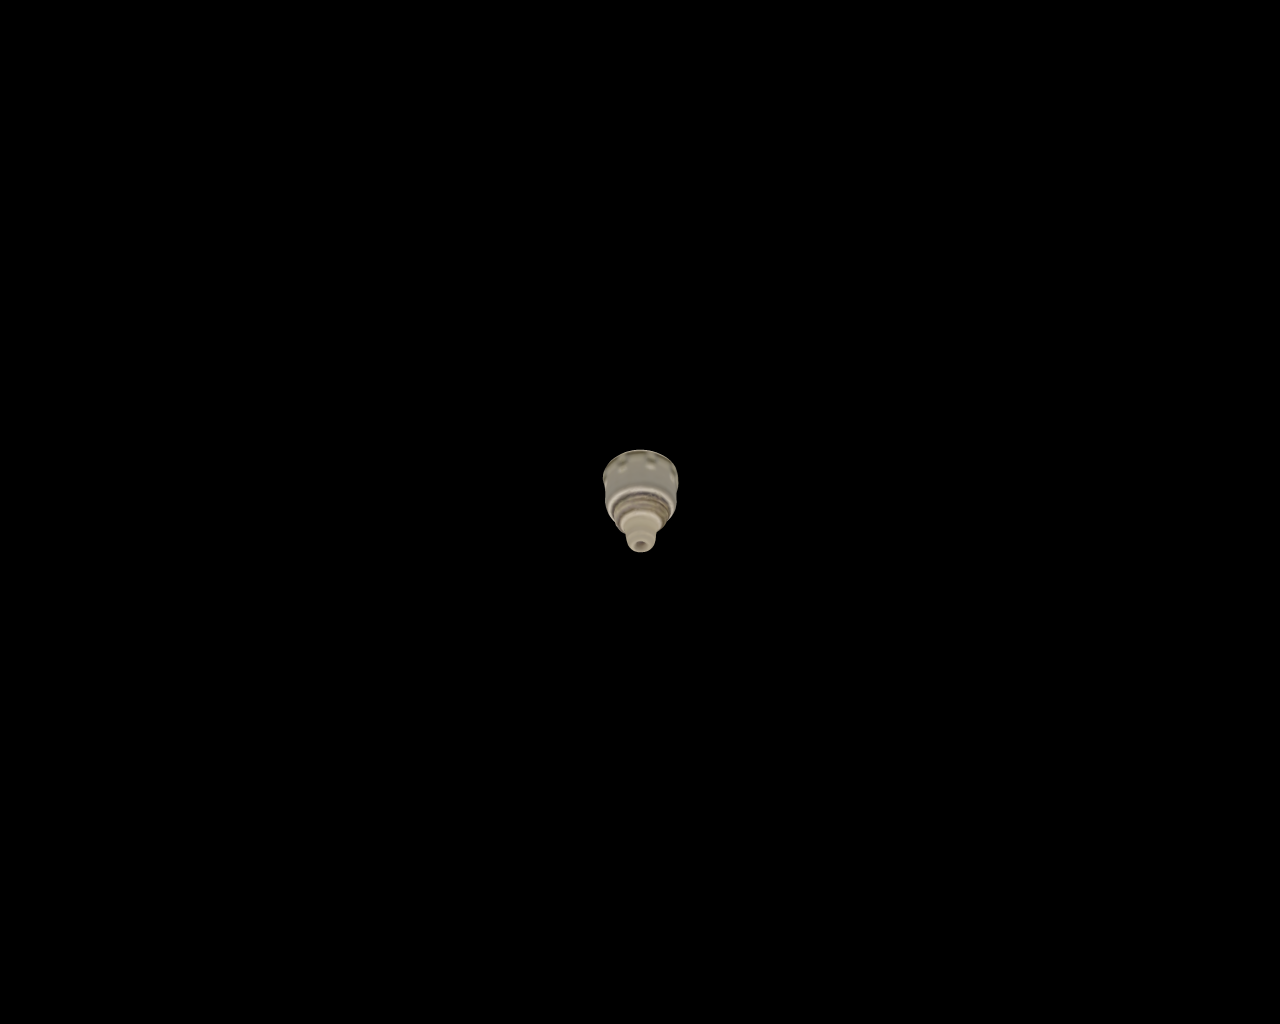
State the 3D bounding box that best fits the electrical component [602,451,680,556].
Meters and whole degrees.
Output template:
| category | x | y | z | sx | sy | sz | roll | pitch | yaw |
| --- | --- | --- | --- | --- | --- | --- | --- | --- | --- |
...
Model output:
| category | x | y | z | sx | sy | sz | roll | pitch | yaw |
| --- | --- | --- | --- | --- | --- | --- | --- | --- | --- |
| electrical component | 0.001 | -0.003 | 0.650 | 0.048 | 0.062 | 0.048 | 0 | -40 | 0 |
